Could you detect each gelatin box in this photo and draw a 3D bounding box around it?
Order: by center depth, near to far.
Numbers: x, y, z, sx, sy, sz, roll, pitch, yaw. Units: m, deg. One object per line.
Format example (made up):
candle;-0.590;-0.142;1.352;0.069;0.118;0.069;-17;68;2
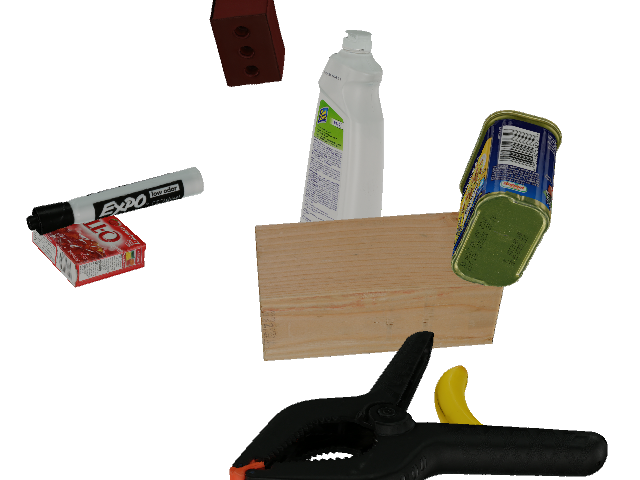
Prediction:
gelatin box;-0.217;0.001;0.994;0.073;0.030;0.089;-17;40;-36

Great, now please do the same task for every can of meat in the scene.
can of meat;0.132;-0.027;0.767;0.057;0.084;0.102;15;-40;0

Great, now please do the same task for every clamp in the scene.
clamp;0.036;0.109;0.621;0.209;0.036;0.165;-10;24;-26

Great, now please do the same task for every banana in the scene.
banana;0.172;0.205;1.281;0.069;0.037;0.198;10;21;-17

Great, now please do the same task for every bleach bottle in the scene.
bleach bottle;0.032;-0.098;1.156;0.067;0.251;0.103;-9;25;-36

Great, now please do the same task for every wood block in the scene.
wood block;0.048;0.040;0.951;0.206;0.091;0.090;-4;-43;-4

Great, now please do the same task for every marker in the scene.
marker;-0.136;-0.026;0.712;0.120;0.020;0.020;-17;8;-26

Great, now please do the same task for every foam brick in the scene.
foam brick;-0.065;-0.186;0.965;0.053;0.051;0.078;-5;-43;8
